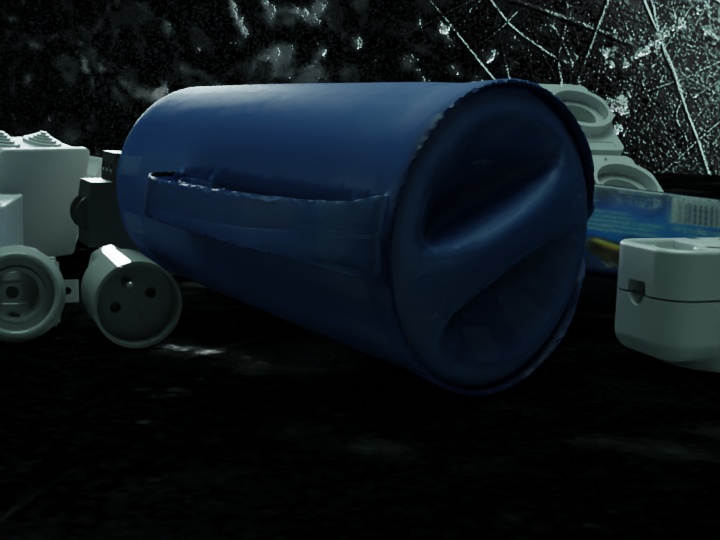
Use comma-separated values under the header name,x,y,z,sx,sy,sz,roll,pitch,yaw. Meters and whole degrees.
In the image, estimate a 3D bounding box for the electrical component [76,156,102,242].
name,x,y,z,sx,sy,sz,roll,pitch,yaw
electrical component,-0.251,-0.062,0.979,0.063,0.078,0.121,22,-3,-30

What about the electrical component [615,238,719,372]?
name,x,y,z,sx,sy,sz,roll,pitch,yaw
electrical component,0.178,0.016,0.535,0.095,0.059,0.054,-1,9,-20

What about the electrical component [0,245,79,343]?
name,x,y,z,sx,sy,sz,roll,pitch,yaw
electrical component,-0.176,0.012,0.548,0.066,0.048,0.055,-1,1,-21

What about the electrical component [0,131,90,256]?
name,x,y,z,sx,sy,sz,roll,pitch,yaw
electrical component,-0.263,-0.057,0.828,0.048,0.099,0.100,21,17,29

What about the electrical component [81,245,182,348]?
name,x,y,z,sx,sy,sz,roll,pitch,yaw
electrical component,-0.123,0.011,0.562,0.043,0.043,0.081,-1,9,-21

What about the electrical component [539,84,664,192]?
name,x,y,z,sx,sy,sz,roll,pitch,yaw
electrical component,0.151,-0.073,0.822,0.105,0.060,0.186,-1,43,-16

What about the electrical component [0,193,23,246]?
name,x,y,z,sx,sy,sz,roll,pitch,yaw
electrical component,-0.286,-0.022,0.721,0.109,0.056,0.109,0,8,-11
